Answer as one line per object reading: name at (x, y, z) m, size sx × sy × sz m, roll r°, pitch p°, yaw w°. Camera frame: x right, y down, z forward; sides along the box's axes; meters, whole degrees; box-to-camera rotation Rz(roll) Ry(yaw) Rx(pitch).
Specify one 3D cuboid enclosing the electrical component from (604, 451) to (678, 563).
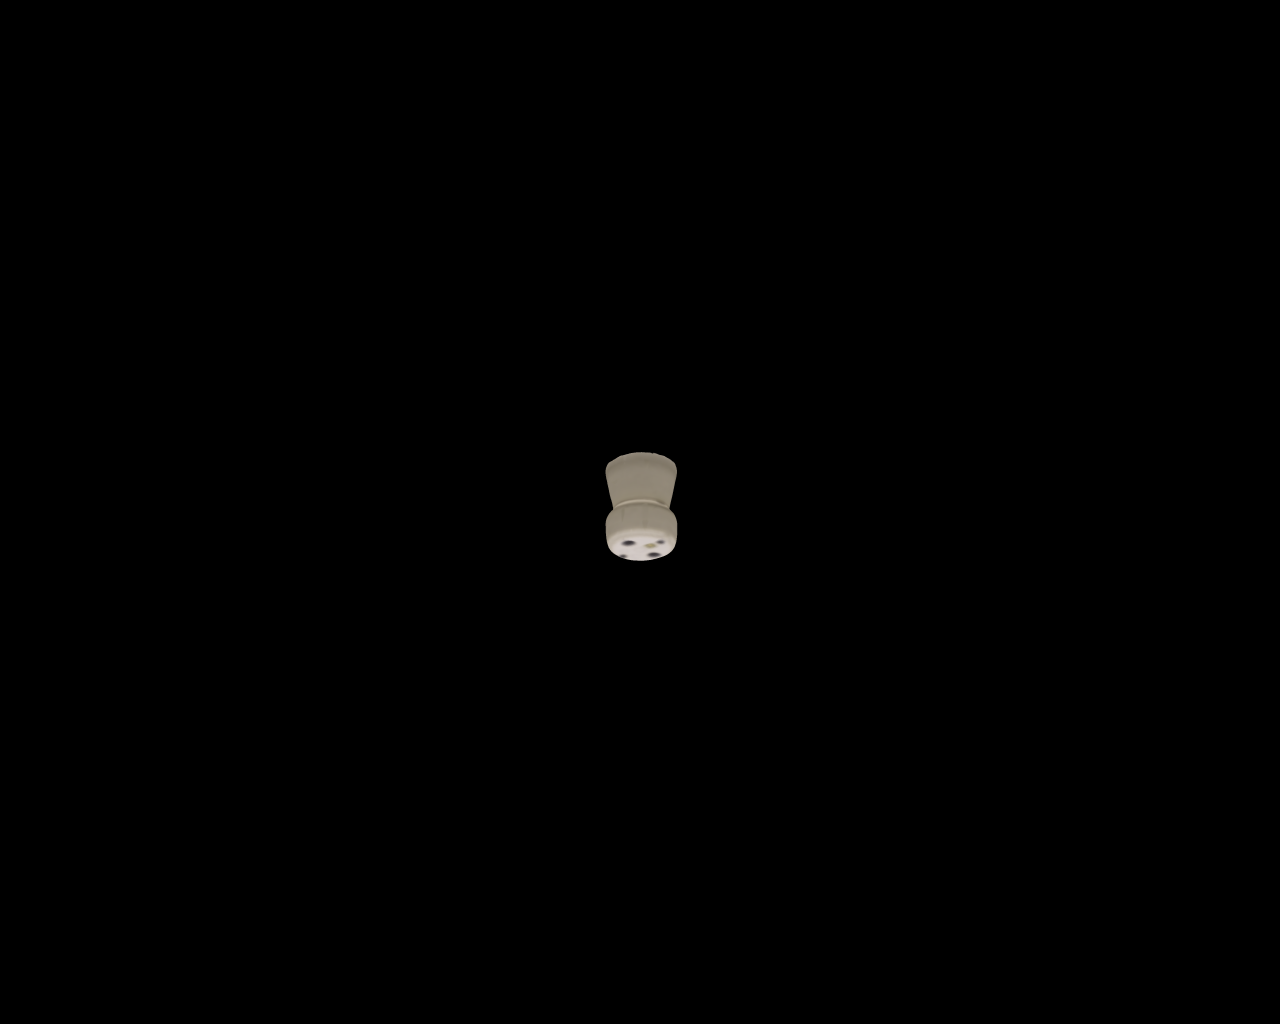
electrical component at (0.001, -0.003, 0.650) m, size 0.045 × 0.055 × 0.044 m, roll 0°, pitch -26°, yaw 0°
